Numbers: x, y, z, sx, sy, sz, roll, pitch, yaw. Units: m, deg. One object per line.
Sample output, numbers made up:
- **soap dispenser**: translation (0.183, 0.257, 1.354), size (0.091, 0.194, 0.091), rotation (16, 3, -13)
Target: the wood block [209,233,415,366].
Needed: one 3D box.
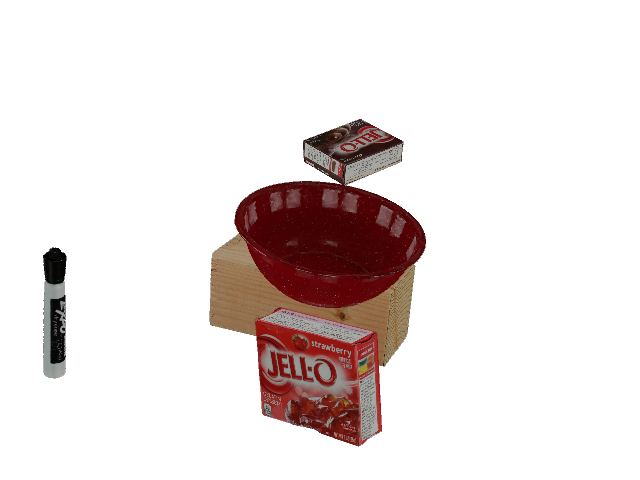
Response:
- **wood block**: translation (-0.010, 0.061, 1.179), size (0.206, 0.091, 0.090), rotation (12, 23, 18)

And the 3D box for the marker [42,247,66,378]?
- **marker**: translation (-0.224, 0.061, 0.899), size (0.020, 0.121, 0.020), rotation (6, 27, -3)

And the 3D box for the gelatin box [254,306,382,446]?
- **gelatin box**: translation (-0.003, 0.090, 0.718), size (0.089, 0.073, 0.030), rotation (11, 22, 38)

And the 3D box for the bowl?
- **bowl**: translation (0.006, 0.010, 0.901), size (0.162, 0.055, 0.162), rotation (6, 29, -4)

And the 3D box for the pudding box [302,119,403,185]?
- **pudding box**: translation (0.045, -0.124, 1.486), size (0.113, 0.039, 0.090), rotation (-26, 41, -32)
